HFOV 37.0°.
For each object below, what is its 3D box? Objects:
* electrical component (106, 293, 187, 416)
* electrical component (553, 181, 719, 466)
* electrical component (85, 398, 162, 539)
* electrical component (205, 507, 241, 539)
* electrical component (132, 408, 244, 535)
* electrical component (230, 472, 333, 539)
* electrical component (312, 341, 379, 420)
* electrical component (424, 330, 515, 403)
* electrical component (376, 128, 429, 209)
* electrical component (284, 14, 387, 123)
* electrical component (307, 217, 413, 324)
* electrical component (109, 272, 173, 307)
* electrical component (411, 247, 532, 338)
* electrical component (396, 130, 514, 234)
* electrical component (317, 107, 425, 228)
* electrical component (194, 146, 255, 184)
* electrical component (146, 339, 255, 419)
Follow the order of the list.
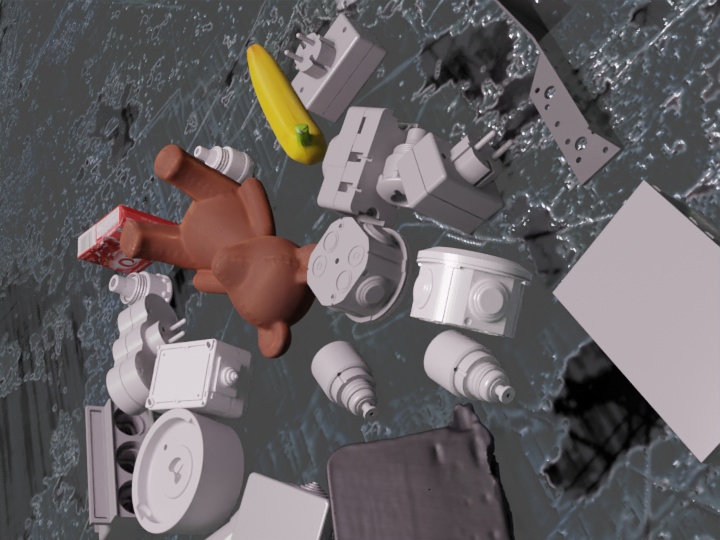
[{"bbox_3d":[-0.197,0.073,1.048,0.074,0.052,0.138,-32,33,19],"label":"electrical component"},{"bbox_3d":[0.194,0.032,0.610,0.089,0.062,0.150,-54,40,18],"label":"electrical component"},{"bbox_3d":[-0.224,0.193,1.026,0.063,0.079,0.121,-54,38,42],"label":"electrical component"},{"bbox_3d":[-0.095,0.218,0.886,0.065,0.044,0.044,-50,41,15],"label":"electrical component"},{"bbox_3d":[-0.145,0.181,0.946,0.108,0.060,0.108,-25,55,42],"label":"electrical component"},{"bbox_3d":[-0.051,0.210,0.820,0.100,0.048,0.099,9,80,43],"label":"electrical component"},{"bbox_3d":[-0.008,0.089,0.841,0.040,0.040,0.078,-57,40,15],"label":"electrical component"},{"bbox_3d":[0.078,0.071,0.747,0.078,0.040,0.040,31,98,52],"label":"electrical component"},{"bbox_3d":[0.041,-0.083,0.862,0.048,0.048,0.062,-11,58,47],"label":"electrical component"},{"bbox_3d":[-0.033,-0.190,0.975,0.083,0.076,0.047,-51,41,21],"label":"electrical component"},{"bbox_3d":[0.000,0.000,0.865,0.080,0.051,0.080,-24,56,42],"label":"electrical component"},{"bbox_3d":[-0.230,0.022,1.121,0.048,0.062,0.048,-25,56,42],"label":"electrical component"},{"bbox_3d":[0.076,0.015,0.746,0.080,0.080,0.051,8,85,51],"label":"electrical component"},{"bbox_3d":[0.079,-0.075,0.794,0.077,0.066,0.047,-41,46,31],"label":"electrical component"},{"bbox_3d":[0.007,-0.087,0.899,0.056,0.050,0.089,15,85,52],"label":"electrical component"},{"bbox_3d":[-0.137,-0.107,1.070,0.035,0.061,0.035,-25,55,41],"label":"electrical component"},{"bbox_3d":[-0.138,0.102,0.979,0.096,0.061,0.061,-9,65,40],"label":"electrical component"}]
